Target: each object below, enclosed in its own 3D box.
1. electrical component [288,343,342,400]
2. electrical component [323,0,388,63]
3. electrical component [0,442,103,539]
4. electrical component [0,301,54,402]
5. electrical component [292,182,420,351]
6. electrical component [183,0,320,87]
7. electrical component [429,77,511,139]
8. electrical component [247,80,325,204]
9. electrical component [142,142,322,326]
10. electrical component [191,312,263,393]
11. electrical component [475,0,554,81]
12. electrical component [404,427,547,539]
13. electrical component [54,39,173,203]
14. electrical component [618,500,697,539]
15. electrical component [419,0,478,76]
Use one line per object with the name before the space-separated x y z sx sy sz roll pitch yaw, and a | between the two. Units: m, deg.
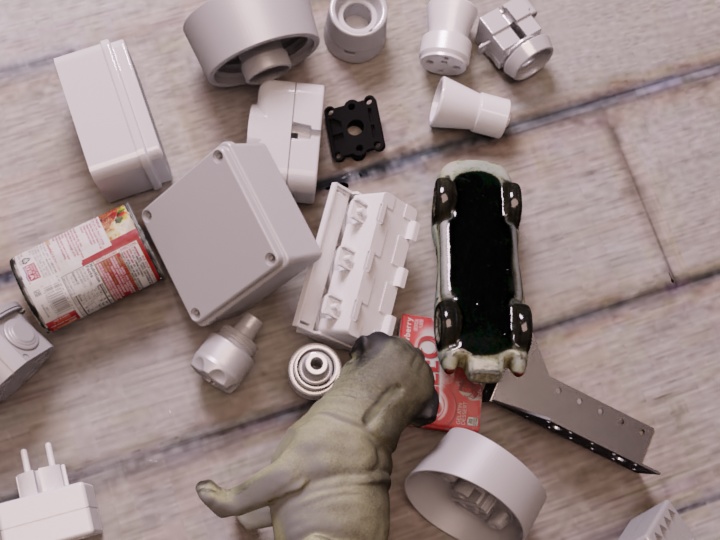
electrical component | -0.035 0.078 0.849 0.043 0.062 0.043 1 76 -4
electrical component | -0.003 -0.214 0.932 0.055 0.047 0.055 1 76 -4
electrical component | -0.239 0.171 0.817 0.066 0.047 0.076 -14 78 -8
electrical component | -0.280 0.066 0.824 0.080 0.080 0.051 -44 89 -13
electrical component | 0.000 0.000 0.864 0.079 0.063 0.121 27 71 -40
electrical component | -0.085 -0.189 0.890 0.108 0.108 0.060 -20 85 -9
electrical component | 0.097 -0.137 0.925 0.065 0.044 0.044 14 75 -6
electrical component | -0.063 -0.107 0.897 0.059 0.053 0.095 5 76 -4
electrical component | -0.102 -0.028 0.846 0.109 0.056 0.108 -34 78 32
electrical component | -0.102 0.063 0.857 0.043 0.043 0.062 34 74 4
electrical component | 0.136 -0.200 0.942 0.066 0.048 0.055 -31 73 -11
electrical component | 0.090 0.169 0.822 0.099 0.099 0.064 38 70 5
electrical component | -0.199 -0.121 0.877 0.057 0.078 0.113 -19 79 -6
electrical component | 0.214 0.227 0.832 0.076 0.083 0.047 -39 80 26
electrical component | 0.077 -0.203 0.937 0.045 0.045 0.055 11 76 -2
